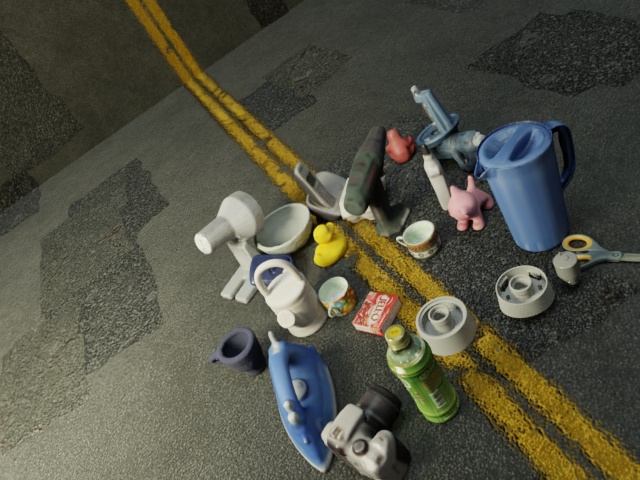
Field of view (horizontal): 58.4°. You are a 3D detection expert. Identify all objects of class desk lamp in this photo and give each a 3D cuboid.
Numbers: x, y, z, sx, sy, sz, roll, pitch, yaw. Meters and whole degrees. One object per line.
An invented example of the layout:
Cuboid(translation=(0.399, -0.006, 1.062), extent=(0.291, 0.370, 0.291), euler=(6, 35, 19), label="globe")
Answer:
Cuboid(translation=(-0.209, 0.014, 1.441), extent=(0.117, 0.214, 0.203), euler=(5, 51, 41), label="desk lamp")

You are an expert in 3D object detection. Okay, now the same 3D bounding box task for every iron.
Cuboid(translation=(-0.044, 0.288, 1.063), extent=(0.118, 0.142, 0.257), euler=(-29, 36, 6), label="iron")

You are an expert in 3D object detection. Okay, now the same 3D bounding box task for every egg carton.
Cuboid(translation=(0.111, -0.113, 1.467), extent=(0.107, 0.070, 0.150), euler=(-10, 42, 29), label="egg carton")

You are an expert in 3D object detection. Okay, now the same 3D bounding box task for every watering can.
Cuboid(translation=(-0.065, 0.118, 1.229), extent=(0.101, 0.195, 0.172), euler=(-37, 36, -5), label="watering can")

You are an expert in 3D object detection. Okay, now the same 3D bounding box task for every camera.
Cuboid(translation=(0.087, 0.317, 0.966), extent=(0.142, 0.101, 0.137), euler=(14, 57, 45), label="camera")

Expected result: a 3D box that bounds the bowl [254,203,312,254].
Cuboid(translation=(-0.085, -0.014, 1.497), extent=(0.167, 0.075, 0.167), euler=(-20, 38, 17), label="bowl")

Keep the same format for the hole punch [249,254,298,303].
Cuboid(translation=(-0.111, 0.080, 1.395), extent=(0.101, 0.091, 0.108), euler=(-22, 38, 16), label="hole punch")

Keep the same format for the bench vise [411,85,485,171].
Cuboid(translation=(0.310, -0.281, 1.379), extent=(0.206, 0.220, 0.122), euler=(5, 51, 40), label="bench vise")

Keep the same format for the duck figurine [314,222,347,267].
Cuboid(translation=(0.013, 0.005, 1.392), extent=(0.077, 0.086, 0.105), euler=(6, 52, 41), label="duck figurine")

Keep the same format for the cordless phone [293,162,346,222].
Cuboid(translation=(0.000, -0.150, 1.494), extent=(0.094, 0.186, 0.147), euler=(-12, 41, 26), label="cordless phone")

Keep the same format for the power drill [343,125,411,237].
Cuboid(translation=(0.135, -0.122, 1.340), extent=(0.075, 0.209, 0.230), euler=(-1, 47, 36), label="power drill")

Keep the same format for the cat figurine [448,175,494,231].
Cuboid(translation=(0.317, -0.082, 1.234), extent=(0.067, 0.118, 0.128), euler=(0, 48, 37), label="cat figurine")

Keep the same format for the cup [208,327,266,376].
Cuboid(translation=(-0.171, 0.256, 1.236), extent=(0.117, 0.095, 0.091), euler=(-26, 37, 10), label="cup")

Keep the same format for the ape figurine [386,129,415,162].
Cuboid(translation=(0.210, -0.260, 1.540), extent=(0.077, 0.092, 0.076), euler=(-10, 42, 29), label="ape figurine")

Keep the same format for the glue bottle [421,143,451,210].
Cuboid(translation=(0.264, -0.151, 1.306), extent=(0.037, 0.174, 0.078), euler=(-23, 38, 15), label="glue bottle")
